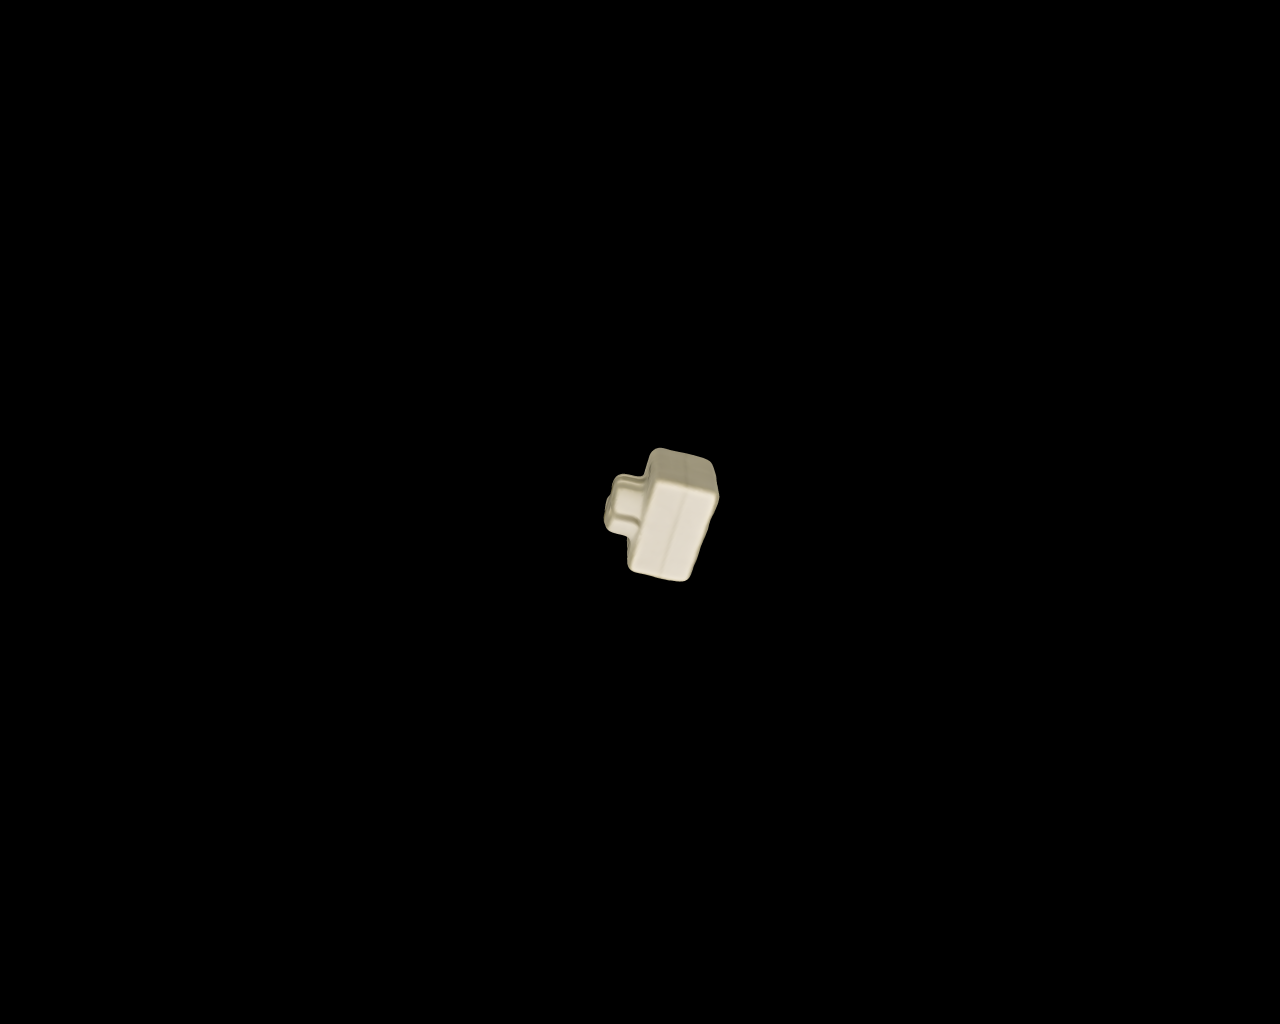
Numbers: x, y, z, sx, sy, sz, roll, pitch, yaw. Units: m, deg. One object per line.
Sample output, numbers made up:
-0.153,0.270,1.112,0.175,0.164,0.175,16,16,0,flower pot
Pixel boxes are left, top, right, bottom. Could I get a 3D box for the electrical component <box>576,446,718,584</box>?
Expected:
0.001,-0.003,0.650,0.077,0.065,0.047,13,28,-7,electrical component
